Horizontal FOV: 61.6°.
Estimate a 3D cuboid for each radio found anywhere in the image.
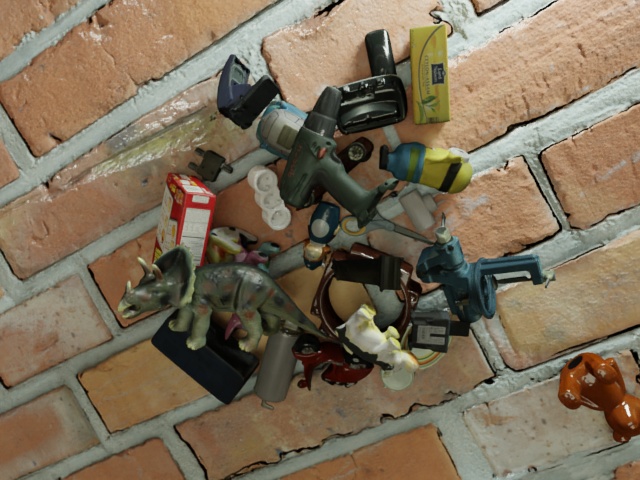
[{"bbox_3d":[-0.255,0.249,1.198,0.229,0.073,0.131,38,128,1],"label":"radio"}]

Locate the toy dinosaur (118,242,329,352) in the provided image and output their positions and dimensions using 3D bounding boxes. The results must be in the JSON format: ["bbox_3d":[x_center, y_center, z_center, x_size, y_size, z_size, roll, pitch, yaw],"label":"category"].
[{"bbox_3d":[-0.172,0.106,1.036,0.405,0.131,0.192,1,110,-18],"label":"toy dinosaur"}]

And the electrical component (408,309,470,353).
[{"bbox_3d":[0.231,0.177,1.038,0.119,0.048,0.074,6,105,6],"label":"electrical component"}]

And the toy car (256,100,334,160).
[{"bbox_3d":[-0.059,-0.205,1.067,0.162,0.103,0.109,32,107,6],"label":"toy car"}]

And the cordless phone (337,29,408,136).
[{"bbox_3d":[0.085,-0.307,1.038,0.147,0.088,0.184,-10,88,14],"label":"cordless phone"}]

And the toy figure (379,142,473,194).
[{"bbox_3d":[0.203,-0.141,1.038,0.180,0.082,0.089,6,122,3],"label":"toy figure"}]

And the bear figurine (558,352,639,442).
[{"bbox_3d":[0.561,0.316,1.037,0.120,0.132,0.196,-43,85,20],"label":"bear figurine"}]

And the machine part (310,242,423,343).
[{"bbox_3d":[0.094,0.122,1.113,0.201,0.087,0.201,23,107,6],"label":"machine part"}]

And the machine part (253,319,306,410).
[{"bbox_3d":[-0.091,0.266,1.186,0.079,0.079,0.243,19,106,7],"label":"machine part"}]

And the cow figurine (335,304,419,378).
[{"bbox_3d":[0.111,0.212,1.047,0.167,0.068,0.098,45,106,-1],"label":"cow figurine"}]

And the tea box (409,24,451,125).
[{"bbox_3d":[0.203,-0.300,0.995,0.068,0.098,0.169,-2,99,11],"label":"tea box"}]

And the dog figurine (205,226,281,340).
[{"bbox_3d":[-0.180,0.100,1.156,0.192,0.108,0.219,21,108,6],"label":"dog figurine"}]

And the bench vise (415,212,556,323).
[{"bbox_3d":[0.316,0.060,1.025,0.241,0.129,0.223,-9,108,31],"label":"bench vise"}]

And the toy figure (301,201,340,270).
[{"bbox_3d":[-0.003,-0.004,1.123,0.064,0.058,0.154,32,111,38],"label":"toy figure"}]

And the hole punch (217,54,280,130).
[{"bbox_3d":[-0.156,-0.290,1.058,0.092,0.142,0.116,40,96,3],"label":"hole punch"}]

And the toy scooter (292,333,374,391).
[{"bbox_3d":[0.018,0.276,1.156,0.184,0.075,0.135,16,115,-12],"label":"toy scooter"}]

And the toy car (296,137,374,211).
[{"bbox_3d":[0.023,-0.131,1.073,0.202,0.089,0.053,-39,92,18],"label":"toy car"}]

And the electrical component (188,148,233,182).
[{"bbox_3d":[-0.235,-0.156,1.155,0.094,0.021,0.063,29,106,3],"label":"electrical component"}]

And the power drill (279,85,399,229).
[{"bbox_3d":[0.038,-0.135,0.978,0.207,0.086,0.232,34,107,6],"label":"power drill"}]

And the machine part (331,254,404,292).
[{"bbox_3d":[0.089,0.061,1.038,0.139,0.039,0.084,5,108,9],"label":"machine part"}]
